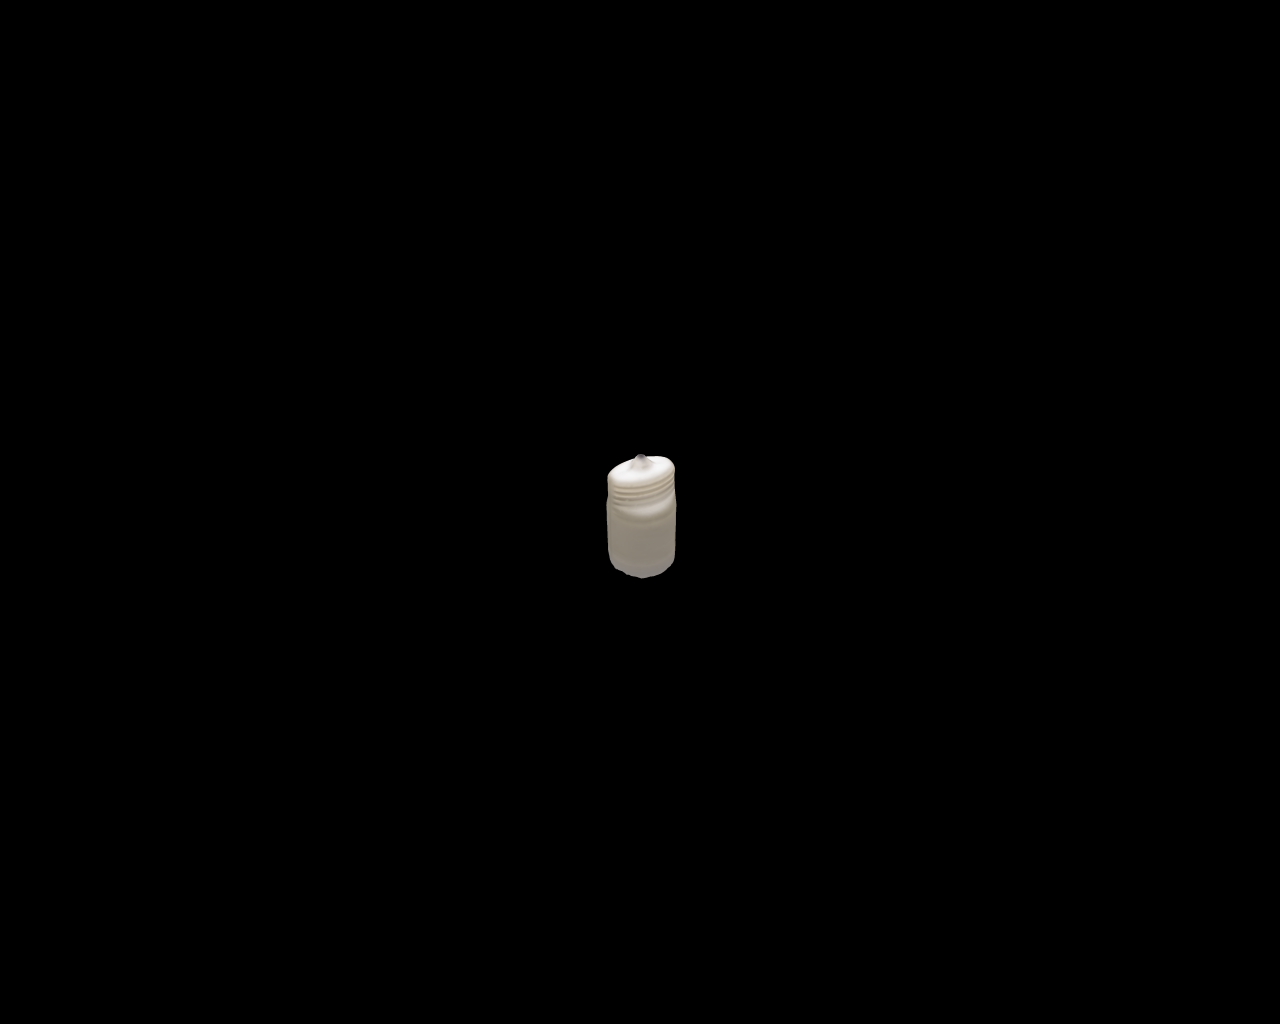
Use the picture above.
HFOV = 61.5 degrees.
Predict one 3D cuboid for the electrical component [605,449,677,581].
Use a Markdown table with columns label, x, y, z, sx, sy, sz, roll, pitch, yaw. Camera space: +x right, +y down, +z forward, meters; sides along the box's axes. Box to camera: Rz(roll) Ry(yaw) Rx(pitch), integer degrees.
| label | x | y | z | sx | sy | sz | roll | pitch | yaw |
| --- | --- | --- | --- | --- | --- | --- | --- | --- | --- |
| electrical component | 0.001 | -0.003 | 0.650 | 0.043 | 0.080 | 0.043 | 0 | 38 | 0 |
